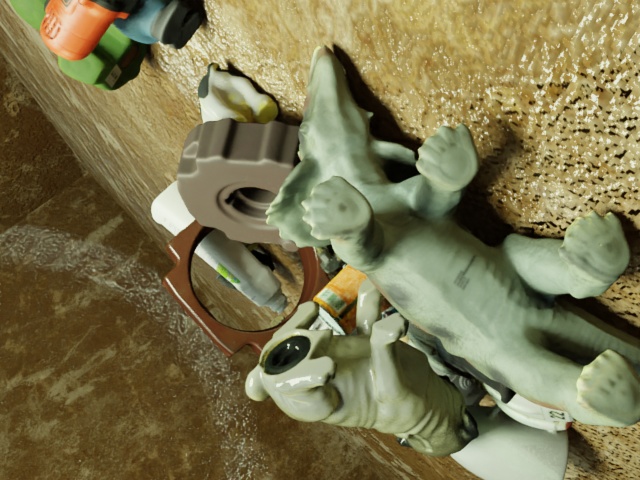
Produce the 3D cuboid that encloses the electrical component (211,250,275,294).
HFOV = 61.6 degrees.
[{"bbox_3d":[-0.145,0.047,1.010,0.115,0.058,0.134,30,-167,-29],"label":"electrical component"}]

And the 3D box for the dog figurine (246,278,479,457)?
[{"bbox_3d":[0.044,0.154,0.508,0.121,0.172,0.190,-84,-31,-62],"label":"dog figurine"}]

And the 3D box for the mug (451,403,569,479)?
[{"bbox_3d":[0.195,0.208,0.560,0.107,0.081,0.109,14,115,11],"label":"mug"}]

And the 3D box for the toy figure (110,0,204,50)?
[{"bbox_3d":[-0.207,-0.257,0.548,0.180,0.089,0.082,41,169,13],"label":"toy figure"}]

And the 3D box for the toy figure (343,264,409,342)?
[{"bbox_3d":[0.082,0.085,0.654,0.154,0.058,0.064,58,155,-14],"label":"toy figure"}]

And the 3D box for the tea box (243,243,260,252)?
[{"bbox_3d":[-0.147,-0.048,0.890,0.098,0.068,0.169,42,162,14],"label":"tea box"}]

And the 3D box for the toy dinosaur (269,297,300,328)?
[{"bbox_3d":[0.003,0.198,0.962,0.198,0.105,0.472,56,178,-13],"label":"toy dinosaur"}]

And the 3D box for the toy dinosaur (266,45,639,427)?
[{"bbox_3d":[0.106,0.027,0.392,0.405,0.131,0.192,42,174,6],"label":"toy dinosaur"}]

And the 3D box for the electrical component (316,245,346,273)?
[{"bbox_3d":[-0.001,-0.001,0.671,0.102,0.045,0.078,51,166,30],"label":"electrical component"}]

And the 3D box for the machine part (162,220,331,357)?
[{"bbox_3d":[-0.095,0.044,0.742,0.201,0.201,0.087,47,161,1],"label":"machine part"}]

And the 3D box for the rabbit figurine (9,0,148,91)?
[{"bbox_3d":[-0.320,-0.291,0.717,0.170,0.121,0.159,35,-174,-7],"label":"rabbit figurine"}]

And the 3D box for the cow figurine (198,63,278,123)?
[{"bbox_3d":[-0.098,-0.120,0.624,0.098,0.068,0.167,48,160,21],"label":"cow figurine"}]

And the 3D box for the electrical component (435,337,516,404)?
[{"bbox_3d":[0.136,0.077,0.477,0.119,0.075,0.047,29,154,36],"label":"electrical component"}]

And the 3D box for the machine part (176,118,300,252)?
[{"bbox_3d":[-0.062,-0.053,0.564,0.179,0.056,0.179,7,150,4],"label":"machine part"}]

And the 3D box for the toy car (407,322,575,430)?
[{"bbox_3d":[0.160,0.121,0.542,0.202,0.056,0.073,28,153,48],"label":"toy car"}]
